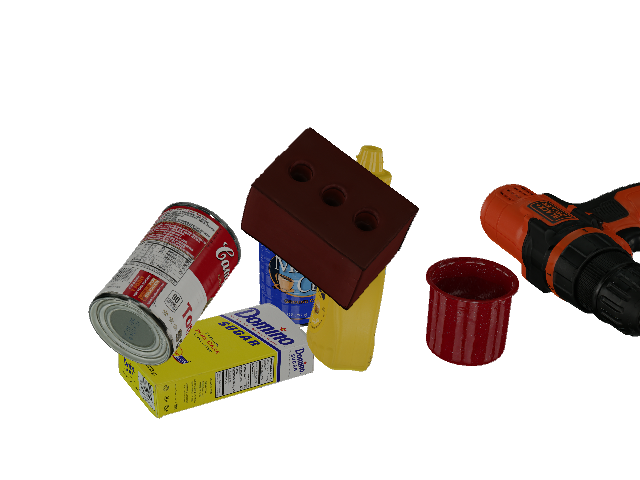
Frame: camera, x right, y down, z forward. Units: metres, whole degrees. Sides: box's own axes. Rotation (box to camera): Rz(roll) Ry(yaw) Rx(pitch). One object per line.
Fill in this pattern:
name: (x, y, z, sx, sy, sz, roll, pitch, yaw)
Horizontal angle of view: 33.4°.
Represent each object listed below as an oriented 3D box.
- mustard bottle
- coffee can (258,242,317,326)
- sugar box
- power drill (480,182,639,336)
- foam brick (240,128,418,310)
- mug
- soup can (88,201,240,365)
mustard bottle: (0.030, 0.011, 0.935, 0.058, 0.192, 0.096, 5, 19, -11)
coffee can: (-0.030, 0.026, 1.390, 0.103, 0.140, 0.103, 0, 26, 0)
sugar box: (-0.103, 0.116, 1.070, 0.175, 0.048, 0.093, -16, 32, -29)
power drill: (0.229, -0.004, 0.736, 0.187, 0.057, 0.185, -12, 29, -19)
foam brick: (0.004, -0.012, 0.578, 0.078, 0.053, 0.051, 37, -27, 11)
mug: (0.148, 0.068, 1.093, 0.093, 0.081, 0.117, -3, 28, -10)
soup can: (-0.109, 0.030, 0.758, 0.069, 0.068, 0.102, 0, 40, 33)
